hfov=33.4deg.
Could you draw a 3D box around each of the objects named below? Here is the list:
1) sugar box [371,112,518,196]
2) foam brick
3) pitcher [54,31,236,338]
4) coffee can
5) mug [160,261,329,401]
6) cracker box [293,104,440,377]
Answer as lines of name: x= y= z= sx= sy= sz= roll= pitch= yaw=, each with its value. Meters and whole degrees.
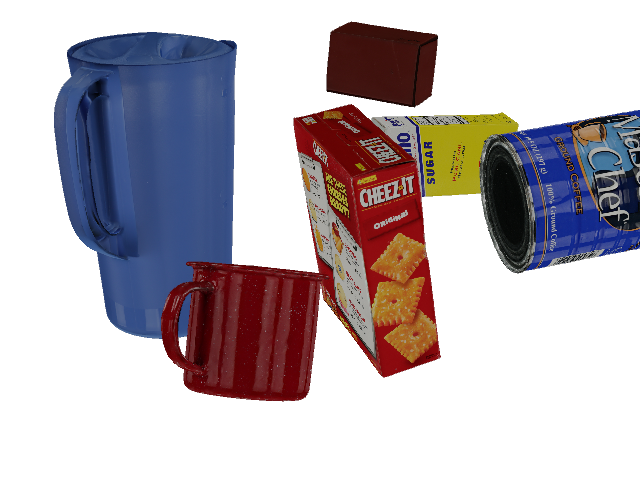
sugar box: x=0.144 y=-0.101 z=1.273 sx=0.176 sy=0.093 sz=0.048 roll=-6 pitch=27 yaw=-21
foam brick: x=0.050 y=-0.144 z=0.867 sx=0.078 sy=0.051 sz=0.052 roll=13 pitch=24 yaw=19
pitcher: x=-0.138 y=-0.043 z=0.875 sx=0.149 sy=0.243 sz=0.145 roll=-6 pitch=22 yaw=-14
coffee can: x=0.200 y=-0.039 z=0.778 sx=0.140 sy=0.103 sz=0.103 roll=-11 pitch=2 yaw=-8
mug: x=-0.052 y=0.057 z=0.677 sx=0.093 sy=0.081 sz=0.117 roll=3 pitch=-4 yaw=42
cracker box: x=0.045 y=-0.003 z=1.023 sx=0.072 sy=0.214 sz=0.164 roll=-17 pitch=30 yaw=-14
